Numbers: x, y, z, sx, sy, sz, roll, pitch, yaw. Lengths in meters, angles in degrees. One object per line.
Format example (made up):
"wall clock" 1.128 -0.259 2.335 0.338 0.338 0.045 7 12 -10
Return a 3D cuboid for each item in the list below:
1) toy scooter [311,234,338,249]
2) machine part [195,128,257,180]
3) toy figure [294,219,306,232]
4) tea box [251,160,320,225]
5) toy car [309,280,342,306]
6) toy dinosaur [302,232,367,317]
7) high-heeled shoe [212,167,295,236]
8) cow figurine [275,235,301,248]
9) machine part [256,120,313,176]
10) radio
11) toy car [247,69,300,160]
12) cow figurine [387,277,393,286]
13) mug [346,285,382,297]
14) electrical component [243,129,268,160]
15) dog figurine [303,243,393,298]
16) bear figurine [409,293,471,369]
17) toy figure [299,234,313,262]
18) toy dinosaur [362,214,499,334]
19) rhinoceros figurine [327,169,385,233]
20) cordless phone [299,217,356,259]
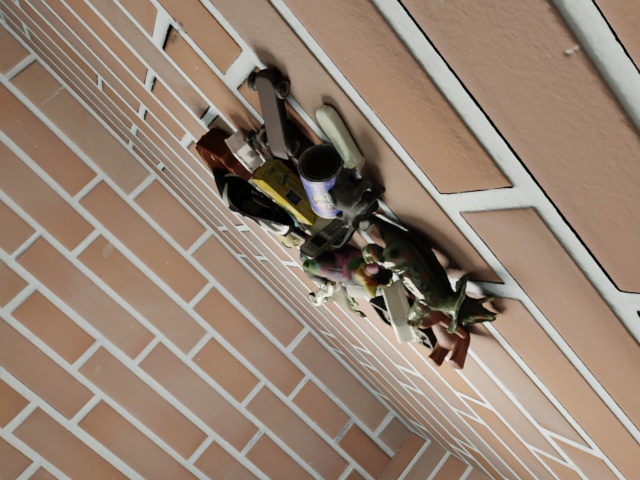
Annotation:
"toy scooter" 0.025 0.041 1.543 0.135 0.075 0.183 41 131 43
"machine part" -0.273 -0.236 1.650 0.202 0.087 0.200 30 161 36
"toy figure" -0.089 -0.098 1.573 0.180 0.082 0.089 39 147 41
"tea box" -0.073 -0.116 1.295 0.169 0.068 0.098 43 169 -24
"toy car" 0.025 0.148 1.645 0.056 0.073 0.201 48 151 4
"toy dinosaur" 0.045 0.092 1.726 0.199 0.105 0.470 6 137 54
"high-heeled shoe" -0.170 -0.100 1.362 0.248 0.086 0.145 42 163 -16
"cow figurine" -0.134 -0.050 1.812 0.194 0.085 0.127 53 168 -25
"machine part" -0.077 -0.212 1.270 0.179 0.056 0.179 40 165 13
"radio" 0.264 0.236 1.602 0.230 0.073 0.131 29 160 44
"toy car" -0.092 -0.261 1.121 0.089 0.053 0.201 17 139 28
"cow figurine" 0.138 0.080 1.516 0.098 0.068 0.167 44 167 -28
"mug" 0.138 0.130 1.585 0.107 0.080 0.109 0 170 30
"electrical component" -0.156 -0.245 1.399 0.102 0.045 0.078 43 164 0
"dog figurine" 0.073 0.075 1.361 0.191 0.108 0.219 2 -169 -24
"bear figurine" 0.301 0.228 1.393 0.195 0.132 0.120 43 155 -22
"toy figure" -0.004 -0.005 1.465 0.064 0.154 0.057 27 161 49
"toy dinosaur" 0.216 0.061 1.185 0.405 0.131 0.192 50 149 3
"rhinoceros figurine" 0.079 -0.074 1.137 0.073 0.112 0.190 30 177 27
"cordless phone" -0.007 -0.024 1.351 0.147 0.184 0.088 35 139 24
